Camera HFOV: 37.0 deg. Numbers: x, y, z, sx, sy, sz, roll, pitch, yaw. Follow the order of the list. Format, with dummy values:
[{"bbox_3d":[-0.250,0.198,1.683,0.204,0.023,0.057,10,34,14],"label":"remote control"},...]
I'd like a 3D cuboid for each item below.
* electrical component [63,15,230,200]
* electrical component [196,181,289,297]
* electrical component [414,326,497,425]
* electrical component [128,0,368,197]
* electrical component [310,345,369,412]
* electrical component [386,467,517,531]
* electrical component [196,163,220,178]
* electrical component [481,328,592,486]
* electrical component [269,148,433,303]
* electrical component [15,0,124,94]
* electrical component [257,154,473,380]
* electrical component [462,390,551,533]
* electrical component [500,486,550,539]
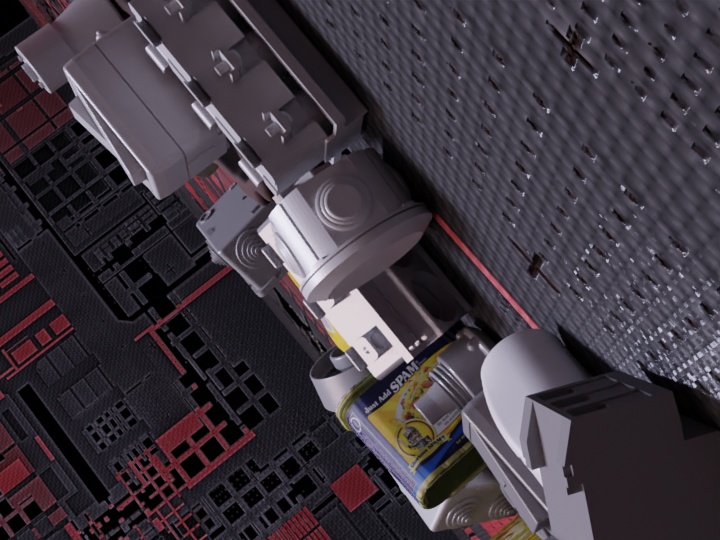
[{"bbox_3d":[-0.127,-0.094,0.613,0.096,0.061,0.061,50,169,4],"label":"electrical component"},{"bbox_3d":[-0.068,-0.038,0.781,0.048,0.099,0.100,44,178,-26],"label":"electrical component"},{"bbox_3d":[0.061,0.068,0.656,0.048,0.062,0.048,49,176,4],"label":"electrical component"},{"bbox_3d":[-0.059,-0.103,0.557,0.121,0.063,0.078,51,172,5],"label":"electrical component"},{"bbox_3d":[0.005,0.097,1.014,0.064,0.099,0.099,60,171,-14],"label":"electrical component"},{"bbox_3d":[0.073,0.146,0.811,0.099,0.100,0.048,50,130,43],"label":"electrical component"},{"bbox_3d":[-0.136,-0.121,0.827,0.099,0.064,0.099,35,-162,-14],"label":"electrical component"},{"bbox_3d":[0.102,0.075,0.506,0.079,0.043,0.077,34,-163,-35],"label":"electrical component"},{"bbox_3d":[-0.006,-0.022,0.569,0.051,0.080,0.080,55,173,9],"label":"electrical component"},{"bbox_3d":[-0.179,-0.140,0.665,0.044,0.065,0.044,49,169,13],"label":"electrical component"},{"bbox_3d":[0.000,0.000,0.648,0.121,0.063,0.079,51,-147,5],"label":"electrical component"},{"bbox_3d":[0.094,0.094,0.591,0.096,0.061,0.061,49,172,19],"label":"electrical component"},{"bbox_3d":[0.125,0.145,0.704,0.055,0.047,0.055,50,172,9],"label":"electrical component"}]
